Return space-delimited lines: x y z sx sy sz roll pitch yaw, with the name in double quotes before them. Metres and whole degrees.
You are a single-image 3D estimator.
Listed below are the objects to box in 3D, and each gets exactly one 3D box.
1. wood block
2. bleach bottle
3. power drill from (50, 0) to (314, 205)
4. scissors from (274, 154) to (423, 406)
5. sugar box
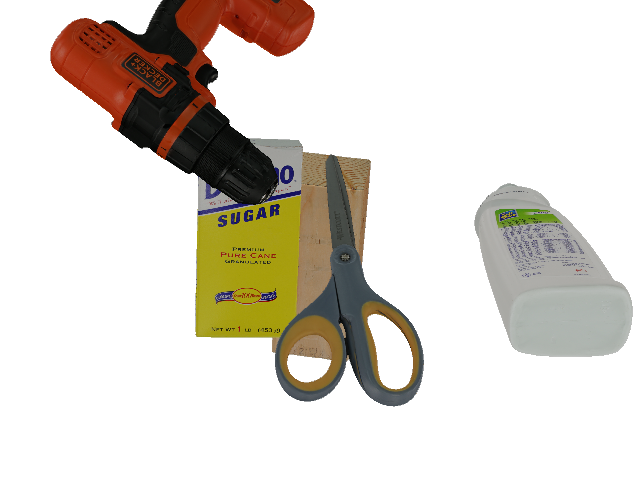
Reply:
"wood block" 0.000 0.018 1.169 0.090 0.206 0.090 7 26 5
"bleach bottle" 0.197 0.011 0.959 0.102 0.068 0.251 -1 26 1
"power drill" -0.078 -0.130 0.791 0.057 0.184 0.187 -48 5 48
"scissors" 0.000 0.025 0.670 0.096 0.202 0.016 -17 -40 -11
"sugar box" -0.065 -0.002 0.956 0.093 0.176 0.048 0 15 -6
